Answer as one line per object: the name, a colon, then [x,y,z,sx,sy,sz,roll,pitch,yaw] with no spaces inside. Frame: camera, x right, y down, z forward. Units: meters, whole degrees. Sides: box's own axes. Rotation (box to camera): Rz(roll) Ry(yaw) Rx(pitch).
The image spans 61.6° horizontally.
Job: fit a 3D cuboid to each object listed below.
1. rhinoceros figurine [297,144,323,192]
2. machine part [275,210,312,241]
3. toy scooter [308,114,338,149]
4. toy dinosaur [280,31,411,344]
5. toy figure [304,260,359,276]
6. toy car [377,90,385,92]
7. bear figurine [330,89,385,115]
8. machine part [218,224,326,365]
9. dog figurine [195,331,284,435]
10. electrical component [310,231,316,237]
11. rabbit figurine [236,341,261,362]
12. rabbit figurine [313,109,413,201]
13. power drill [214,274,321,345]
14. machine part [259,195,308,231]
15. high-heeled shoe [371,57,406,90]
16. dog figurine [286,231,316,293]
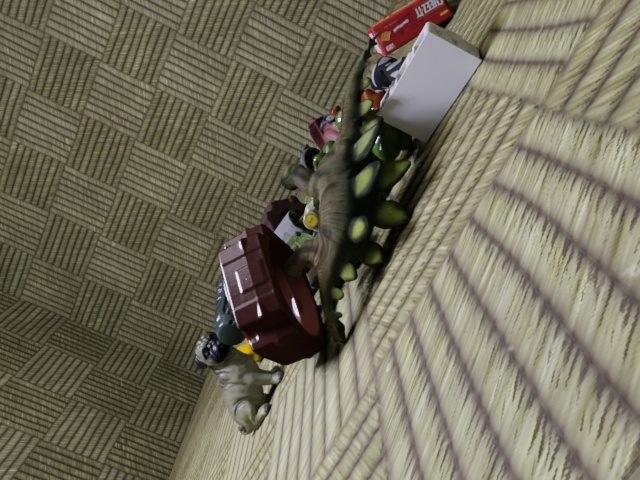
rhinoceros figurine: [-0.002,-0.143,1.141,0.073,0.112,0.190,-55,-7,-15]
machine part: [-0.089,0.005,1.371,0.243,0.079,0.079,-51,14,33]
toy scooter: [0.027,-0.253,1.295,0.075,0.135,0.184,-37,0,-13]
toy dinosaur: [0.041,-0.081,0.814,0.199,0.105,0.471,-12,74,44]
toy figure: [0.021,0.023,0.956,0.082,0.089,0.180,-59,3,-24]
toy car: [0.125,-0.312,1.451,0.073,0.056,0.201,-87,21,-53]
bear figurine: [0.112,-0.311,1.272,0.120,0.132,0.196,-38,-4,-10]
machine part: [-0.076,0.092,0.872,0.087,0.201,0.201,-27,62,11]
dog figurine: [-0.194,0.302,1.138,0.121,0.190,0.172,135,157,-69]
electrical component: [-0.003,-0.004,1.348,0.119,0.048,0.075,-64,9,4]
rabbit figurine: [-0.184,0.264,1.501,0.162,0.122,0.173,-66,26,10]
rabbit figurine: [0.070,-0.134,0.938,0.121,0.159,0.170,-55,-24,-58]
power drill: [-0.102,0.124,1.039,0.086,0.207,0.232,-53,15,29]
machine part: [-0.081,-0.041,1.524,0.056,0.179,0.179,-48,18,52]
high-heeled shoe: [0.161,-0.351,1.208,0.145,0.086,0.249,-66,14,-19]
dog figurine: [-0.072,0.110,1.252,0.191,0.108,0.219,-74,9,-46]
